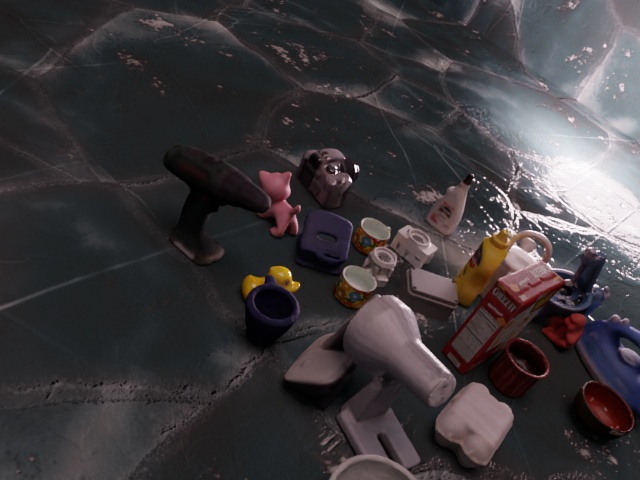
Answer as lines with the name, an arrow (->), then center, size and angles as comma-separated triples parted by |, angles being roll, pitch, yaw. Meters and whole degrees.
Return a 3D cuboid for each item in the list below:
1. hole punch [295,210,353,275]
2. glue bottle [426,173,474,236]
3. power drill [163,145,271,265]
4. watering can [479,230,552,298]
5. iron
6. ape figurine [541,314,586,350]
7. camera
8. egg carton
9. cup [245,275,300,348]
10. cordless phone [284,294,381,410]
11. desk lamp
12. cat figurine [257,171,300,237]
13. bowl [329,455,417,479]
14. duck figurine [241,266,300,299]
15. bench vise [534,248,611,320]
hole punch -> 0.011, 0.004, 1.181 | 0.109, 0.091, 0.101 | 16, 39, -12
glue bottle -> 0.330, -0.095, 1.412 | 0.078, 0.173, 0.037 | 39, 40, 17
power drill -> -0.199, -0.060, 1.040 | 0.229, 0.208, 0.076 | 38, 39, 16
watering can -> 0.440, 0.053, 1.285 | 0.101, 0.194, 0.173 | 22, 38, -5
iron -> 0.656, 0.248, 1.223 | 0.119, 0.141, 0.257 | -1, 45, -30
ape figurine -> 0.549, 0.195, 1.264 | 0.076, 0.092, 0.078 | 20, 38, -7
camera -> 0.038, -0.162, 1.383 | 0.137, 0.100, 0.143 | -10, 50, -37
egg carton -> 0.263, 0.314, 0.981 | 0.107, 0.069, 0.151 | 40, 40, 18
cup -> -0.092, 0.127, 0.976 | 0.092, 0.095, 0.117 | 9, 41, -20
cordless phone -> 0.029, 0.169, 0.922 | 0.094, 0.185, 0.148 | 34, 38, 10
desk lamp -> 0.111, 0.222, 0.883 | 0.118, 0.213, 0.202 | -7, 48, -35
cat figurine -> -0.084, -0.088, 1.213 | 0.067, 0.117, 0.127 | -15, 53, -40
bowl -> 0.071, 0.387, 0.781 | 0.168, 0.074, 0.167 | 16, 39, -13
duck figurine -> -0.086, 0.082, 1.040 | 0.104, 0.086, 0.077 | 22, 38, -5
bench vise -> 0.583, 0.094, 1.297 | 0.208, 0.219, 0.121 | -10, 50, -37
